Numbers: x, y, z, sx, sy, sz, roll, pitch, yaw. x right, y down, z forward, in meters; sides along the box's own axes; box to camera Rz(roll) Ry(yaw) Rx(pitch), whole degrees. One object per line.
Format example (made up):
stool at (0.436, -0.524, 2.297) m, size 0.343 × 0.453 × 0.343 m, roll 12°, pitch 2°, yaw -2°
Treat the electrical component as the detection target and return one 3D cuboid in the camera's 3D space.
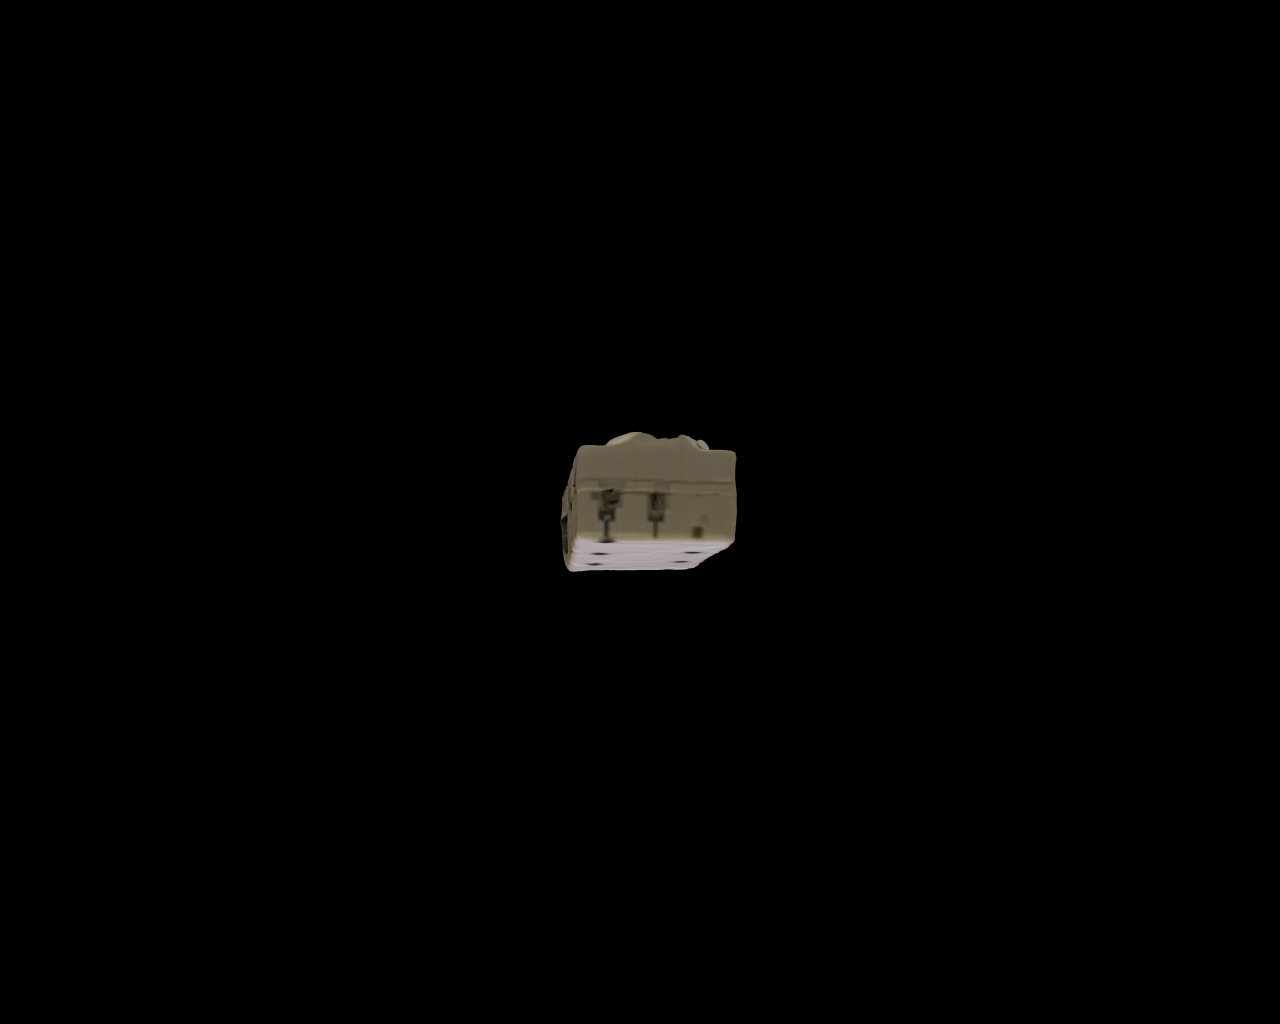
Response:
electrical component at (0.001, -0.003, 0.650) m, size 0.089 × 0.061 × 0.150 m, roll 1°, pitch -9°, yaw -7°
